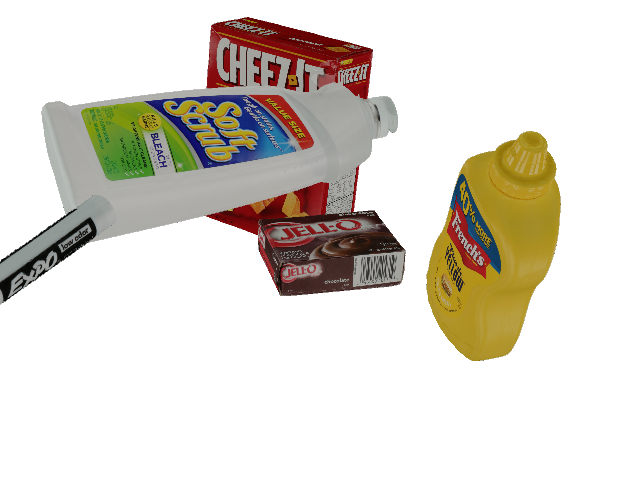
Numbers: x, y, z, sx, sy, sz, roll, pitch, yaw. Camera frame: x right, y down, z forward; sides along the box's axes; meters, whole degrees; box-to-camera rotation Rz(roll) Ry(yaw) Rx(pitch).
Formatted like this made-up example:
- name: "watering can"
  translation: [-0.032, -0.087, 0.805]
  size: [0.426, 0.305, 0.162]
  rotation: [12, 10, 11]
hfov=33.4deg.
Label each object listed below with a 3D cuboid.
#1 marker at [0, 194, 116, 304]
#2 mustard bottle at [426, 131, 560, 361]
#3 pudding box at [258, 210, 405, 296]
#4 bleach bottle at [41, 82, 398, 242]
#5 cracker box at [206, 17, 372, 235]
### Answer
- name: "marker"
  translation: [-0.150, 0.014, 0.532]
  size: [0.020, 0.020, 0.120]
  rotation: [0, 31, 42]
- name: "mustard bottle"
  translation: [0.121, -0.004, 0.729]
  size: [0.058, 0.096, 0.192]
  rotation: [-8, -35, -14]
- name: "pudding box"
  translation: [0.008, 0.009, 0.939]
  size: [0.113, 0.039, 0.090]
  rotation: [-3, 26, -15]
- name: "bleach bottle"
  translation: [-0.066, -0.073, 0.776]
  size: [0.250, 0.102, 0.068]
  rotation: [-14, -28, -17]
- name: "cracker box"
  translation: [-0.042, -0.109, 1.114]
  size: [0.164, 0.214, 0.071]
  rotation: [20, 27, 29]
